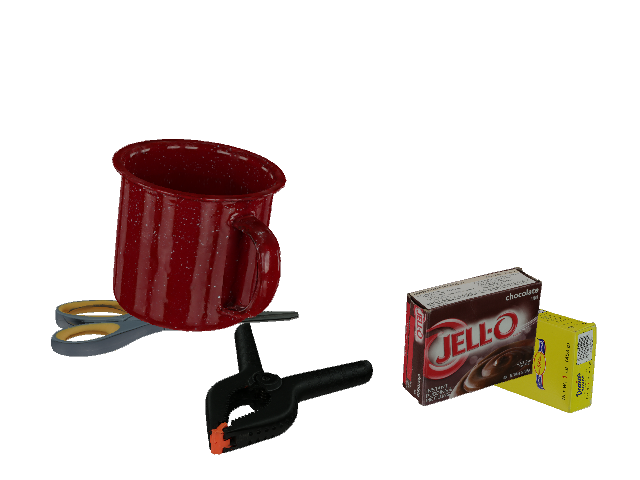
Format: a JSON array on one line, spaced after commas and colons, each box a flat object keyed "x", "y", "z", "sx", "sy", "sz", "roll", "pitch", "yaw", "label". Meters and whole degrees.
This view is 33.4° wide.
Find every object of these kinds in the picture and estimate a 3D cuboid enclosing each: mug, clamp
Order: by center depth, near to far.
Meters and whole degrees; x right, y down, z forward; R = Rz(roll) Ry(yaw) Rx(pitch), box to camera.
[{"x": -0.062, "y": 0.002, "z": 0.578, "sx": 0.093, "sy": 0.081, "sz": 0.117, "roll": -12, "pitch": 30, "yaw": -43, "label": "mug"}, {"x": -0.046, "y": 0.156, "z": 1.100, "sx": 0.165, "sy": 0.036, "sz": 0.209, "roll": 11, "pitch": 27, "yaw": 15, "label": "clamp"}]

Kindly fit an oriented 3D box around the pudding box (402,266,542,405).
[{"x": 0.124, "y": 0.077, "z": 0.875, "sx": 0.113, "sy": 0.090, "sz": 0.039, "roll": -14, "pitch": 30, "yaw": -25, "label": "pudding box"}]

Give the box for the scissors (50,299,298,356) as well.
[{"x": -0.126, "y": 0.071, "z": 0.856, "sx": 0.202, "sy": 0.016, "sz": 0.096, "roll": 3, "pitch": 21, "yaw": 14, "label": "scissors"}]

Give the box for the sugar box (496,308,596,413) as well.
[{"x": 0.216, "y": 0.117, "z": 1.170, "sx": 0.048, "sy": 0.093, "sz": 0.177, "roll": -9, "pitch": 16, "yaw": -42, "label": "sugar box"}]
